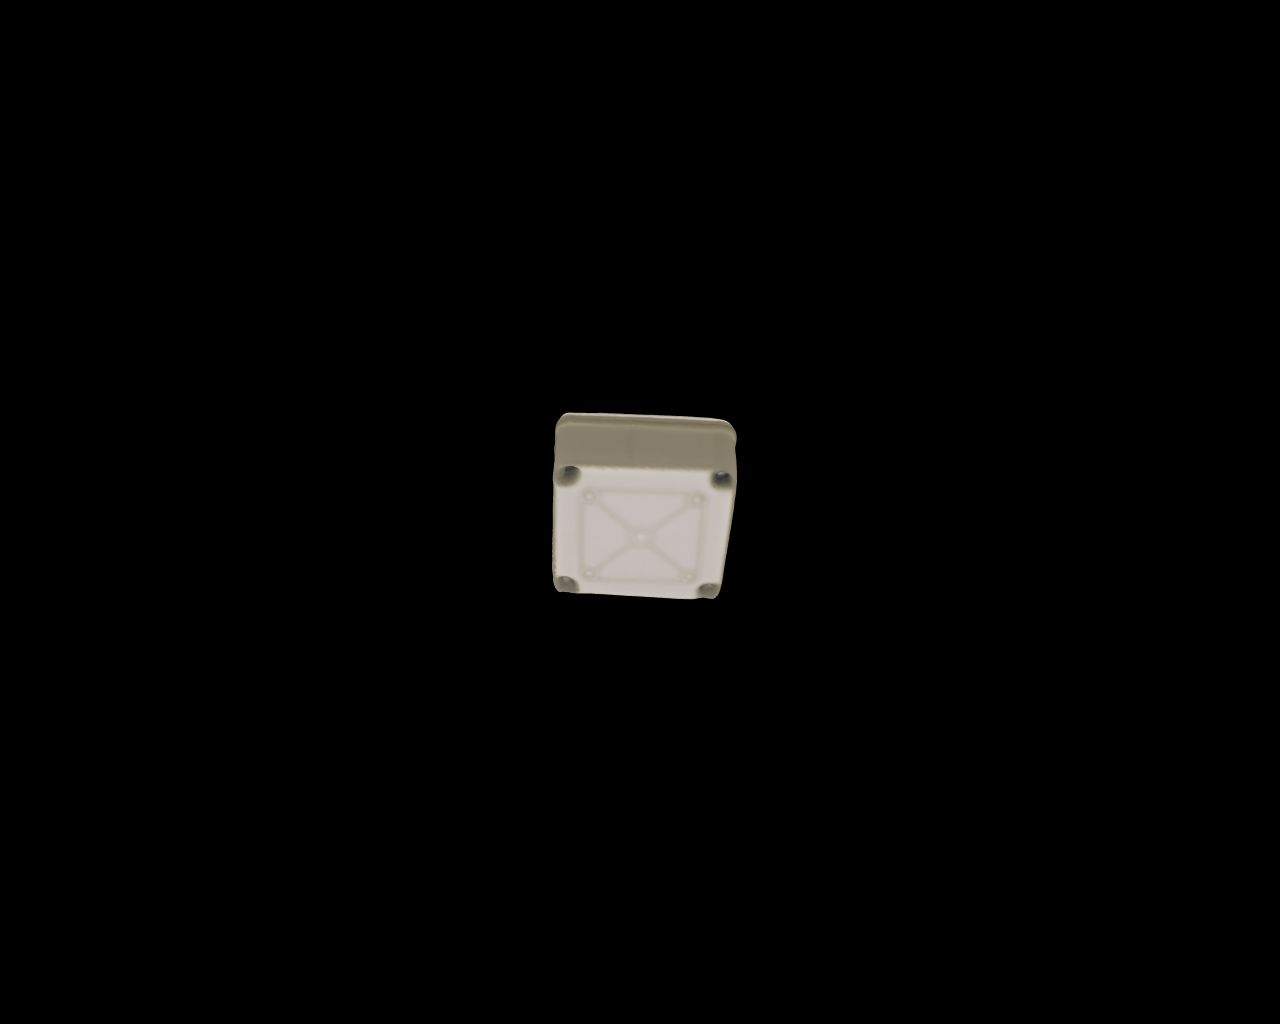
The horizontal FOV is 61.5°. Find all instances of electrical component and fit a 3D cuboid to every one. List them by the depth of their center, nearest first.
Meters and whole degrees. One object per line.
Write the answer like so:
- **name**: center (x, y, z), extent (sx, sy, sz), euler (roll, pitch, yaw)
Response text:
- **electrical component**: center (0.001, -0.003, 0.650), extent (0.109, 0.108, 0.056), euler (2, 40, -2)
